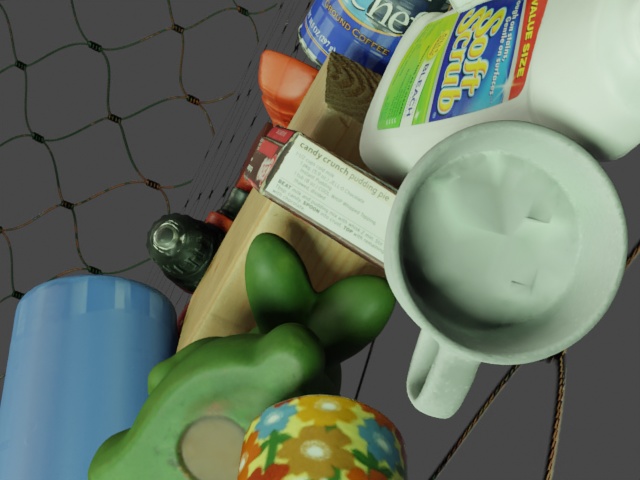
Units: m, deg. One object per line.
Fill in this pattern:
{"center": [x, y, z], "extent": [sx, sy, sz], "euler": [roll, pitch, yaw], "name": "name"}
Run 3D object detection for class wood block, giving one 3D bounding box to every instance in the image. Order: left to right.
{"center": [-0.005, 0.001, 0.666], "extent": [0.206, 0.090, 0.090], "euler": [-58, 13, 27], "name": "wood block"}

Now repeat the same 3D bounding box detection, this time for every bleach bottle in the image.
{"center": [0.094, -0.075, 0.461], "extent": [0.102, 0.068, 0.251], "euler": [-64, 14, -9], "name": "bleach bottle"}

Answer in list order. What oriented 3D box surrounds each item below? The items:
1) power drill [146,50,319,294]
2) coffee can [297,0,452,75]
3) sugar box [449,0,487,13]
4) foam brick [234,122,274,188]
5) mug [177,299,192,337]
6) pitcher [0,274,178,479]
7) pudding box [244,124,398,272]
{"center": [-0.056, -0.044, 0.798], "extent": [0.187, 0.057, 0.184], "euler": [-62, -13, -6], "name": "power drill"}
{"center": [0.061, -0.175, 0.723], "extent": [0.140, 0.102, 0.102], "euler": [-57, 13, 31], "name": "coffee can"}
{"center": [0.096, -0.154, 0.501], "extent": [0.093, 0.048, 0.176], "euler": [-26, 11, 14], "name": "sugar box"}
{"center": [-0.028, -0.055, 0.929], "extent": [0.051, 0.078, 0.053], "euler": [-45, 22, 57], "name": "foam brick"}
{"center": [-0.073, 0.096, 0.789], "extent": [0.117, 0.081, 0.093], "euler": [-52, 16, 47], "name": "mug"}
{"center": [-0.155, 0.153, 0.676], "extent": [0.145, 0.149, 0.243], "euler": [107, 162, -60], "name": "pitcher"}
{"center": [0.020, -0.014, 0.529], "extent": [0.039, 0.113, 0.090], "euler": [-60, 11, 4], "name": "pudding box"}
